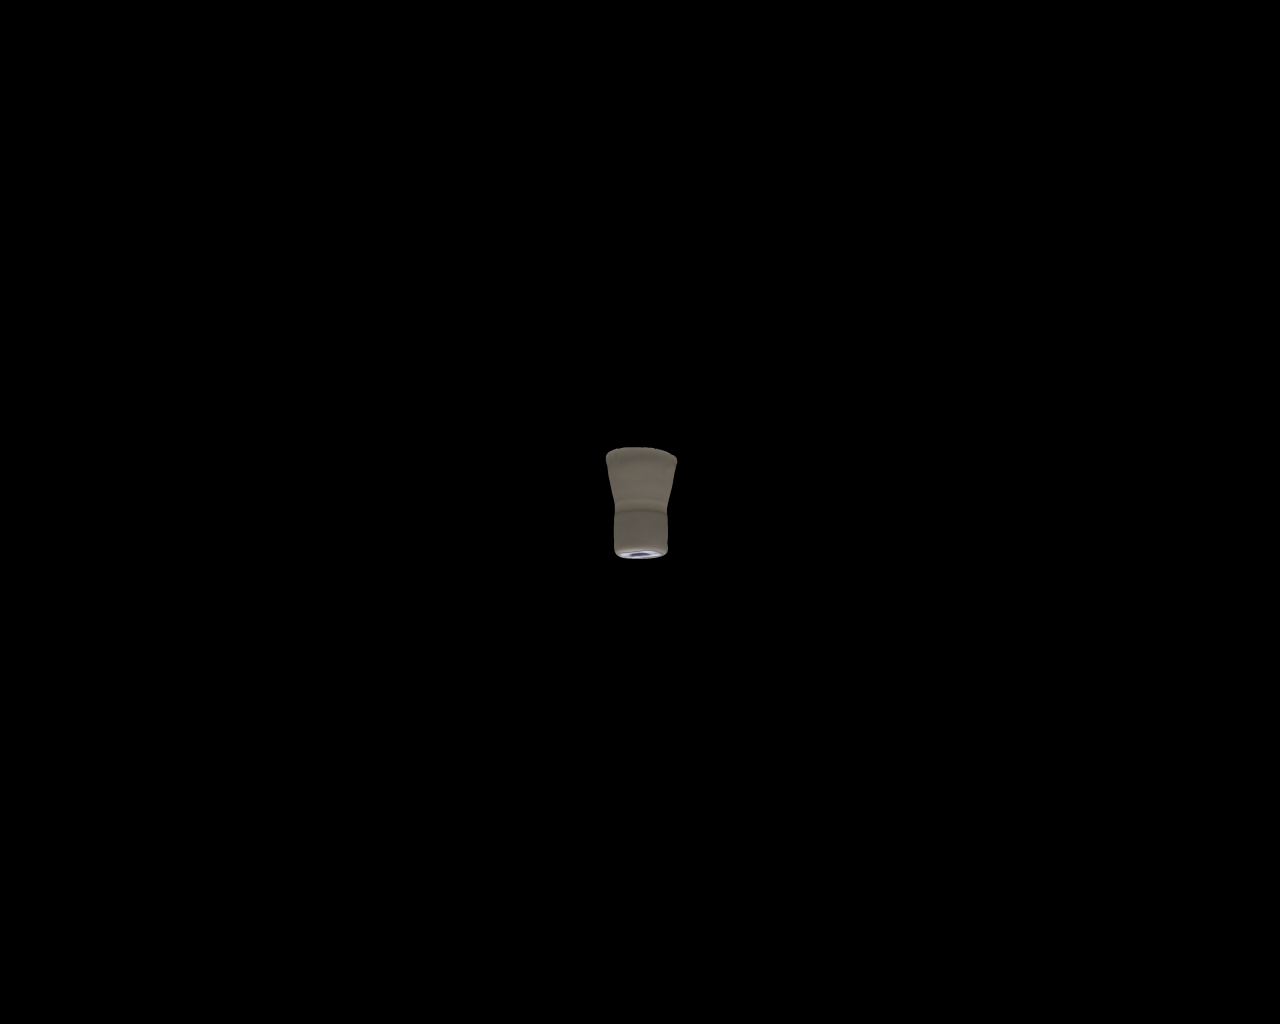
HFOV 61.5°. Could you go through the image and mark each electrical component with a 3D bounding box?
[{"bbox_3d":[0.001,-0.003,0.650,0.044,0.065,0.044,0,-14,0],"label":"electrical component"}]
